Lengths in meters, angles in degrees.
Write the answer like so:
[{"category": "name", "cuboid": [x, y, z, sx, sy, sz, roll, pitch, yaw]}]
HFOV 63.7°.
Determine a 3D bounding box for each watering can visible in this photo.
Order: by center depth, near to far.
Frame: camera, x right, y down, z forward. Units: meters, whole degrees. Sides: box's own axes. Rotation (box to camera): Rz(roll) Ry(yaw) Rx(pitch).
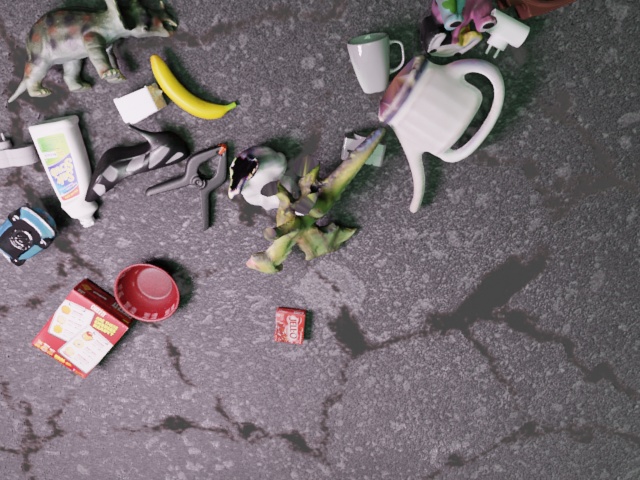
[{"category": "watering can", "cuboid": [0.218, -0.228, 1.062, 0.224, 0.342, 0.106, 30, 27, -7]}]

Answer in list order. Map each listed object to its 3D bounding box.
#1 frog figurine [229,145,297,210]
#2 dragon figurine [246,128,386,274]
[{"category": "frog figurine", "cuboid": [-0.114, -0.133, 1.136, 0.158, 0.135, 0.125, 15, 26, -42]}, {"category": "dragon figurine", "cuboid": [0.003, -0.056, 1.121, 0.410, 0.124, 0.238, -33, -35, 3]}]
